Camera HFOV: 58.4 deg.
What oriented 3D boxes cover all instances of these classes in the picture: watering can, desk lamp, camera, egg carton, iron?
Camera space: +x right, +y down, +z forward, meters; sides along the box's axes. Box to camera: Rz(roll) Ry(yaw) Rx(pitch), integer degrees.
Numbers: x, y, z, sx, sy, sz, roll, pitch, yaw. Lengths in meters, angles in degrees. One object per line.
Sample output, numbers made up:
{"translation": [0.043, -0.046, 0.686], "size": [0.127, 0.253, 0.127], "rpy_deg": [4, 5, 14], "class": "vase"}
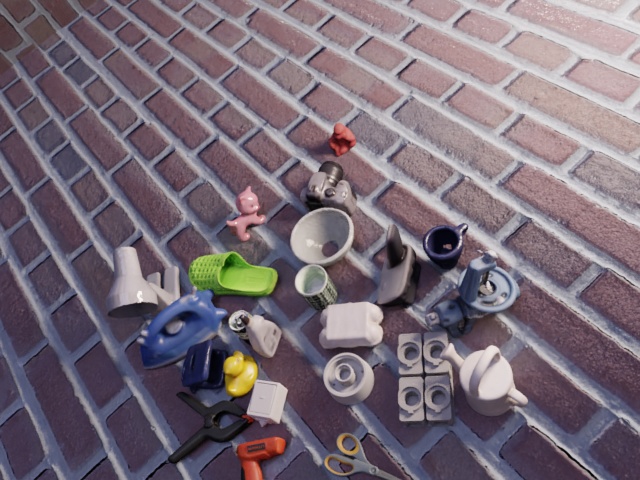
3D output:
{"translation": [0.312, 0.263, 1.102], "size": [0.172, 0.194, 0.101], "rpy_deg": [6, 62, 24], "class": "watering can"}
{"translation": [-0.460, 0.124, 1.477], "size": [0.118, 0.214, 0.203], "rpy_deg": [-19, 55, 9], "class": "desk lamp"}
{"translation": [0.027, -0.146, 1.528], "size": [0.142, 0.101, 0.137], "rpy_deg": [7, 62, 25], "class": "camera"}
{"translation": [0.071, 0.198, 1.314], "size": [0.150, 0.070, 0.107], "rpy_deg": [-8, 57, 17], "class": "egg carton"}
{"translation": [-0.368, 0.218, 1.427], "size": [0.258, 0.142, 0.118], "rpy_deg": [-39, 54, -5], "class": "iron"}

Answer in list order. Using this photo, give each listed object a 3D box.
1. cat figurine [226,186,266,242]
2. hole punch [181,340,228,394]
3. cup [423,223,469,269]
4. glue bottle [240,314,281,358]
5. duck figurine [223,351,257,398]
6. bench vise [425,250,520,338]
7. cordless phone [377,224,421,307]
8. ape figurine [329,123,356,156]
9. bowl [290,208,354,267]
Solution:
{"translation": [-0.208, -0.078, 1.566], "size": [0.067, 0.118, 0.128], "rpy_deg": [30, 74, 33], "class": "cat figurine"}
{"translation": [-0.287, 0.303, 1.374], "size": [0.101, 0.091, 0.108], "rpy_deg": [-8, 57, 17], "class": "hole punch"}
{"translation": [0.299, 0.017, 1.323], "size": [0.118, 0.095, 0.091], "rpy_deg": [-39, 54, -5], "class": "cup"}
{"translation": [-0.144, 0.210, 1.325], "size": [0.037, 0.173, 0.078], "rpy_deg": [9, 63, 26], "class": "glue bottle"}
{"translation": [-0.197, 0.309, 1.338], "size": [0.077, 0.086, 0.104], "rpy_deg": [6, 62, 24], "class": "duck figurine"}
{"translation": [0.316, 0.116, 1.176], "size": [0.207, 0.220, 0.121], "rpy_deg": [-44, 54, -9], "class": "bench vise"}
{"translation": [0.162, 0.058, 1.294], "size": [0.094, 0.185, 0.147], "rpy_deg": [0, 60, 21], "class": "cordless phone"}
{"translation": [0.060, -0.292, 1.612], "size": [0.077, 0.092, 0.076], "rpy_deg": [8, 63, 26], "class": "ape figurine"}
{"translation": [0.013, 0.005, 1.454], "size": [0.167, 0.075, 0.167], "rpy_deg": [-10, 57, 15], "class": "bowl"}
